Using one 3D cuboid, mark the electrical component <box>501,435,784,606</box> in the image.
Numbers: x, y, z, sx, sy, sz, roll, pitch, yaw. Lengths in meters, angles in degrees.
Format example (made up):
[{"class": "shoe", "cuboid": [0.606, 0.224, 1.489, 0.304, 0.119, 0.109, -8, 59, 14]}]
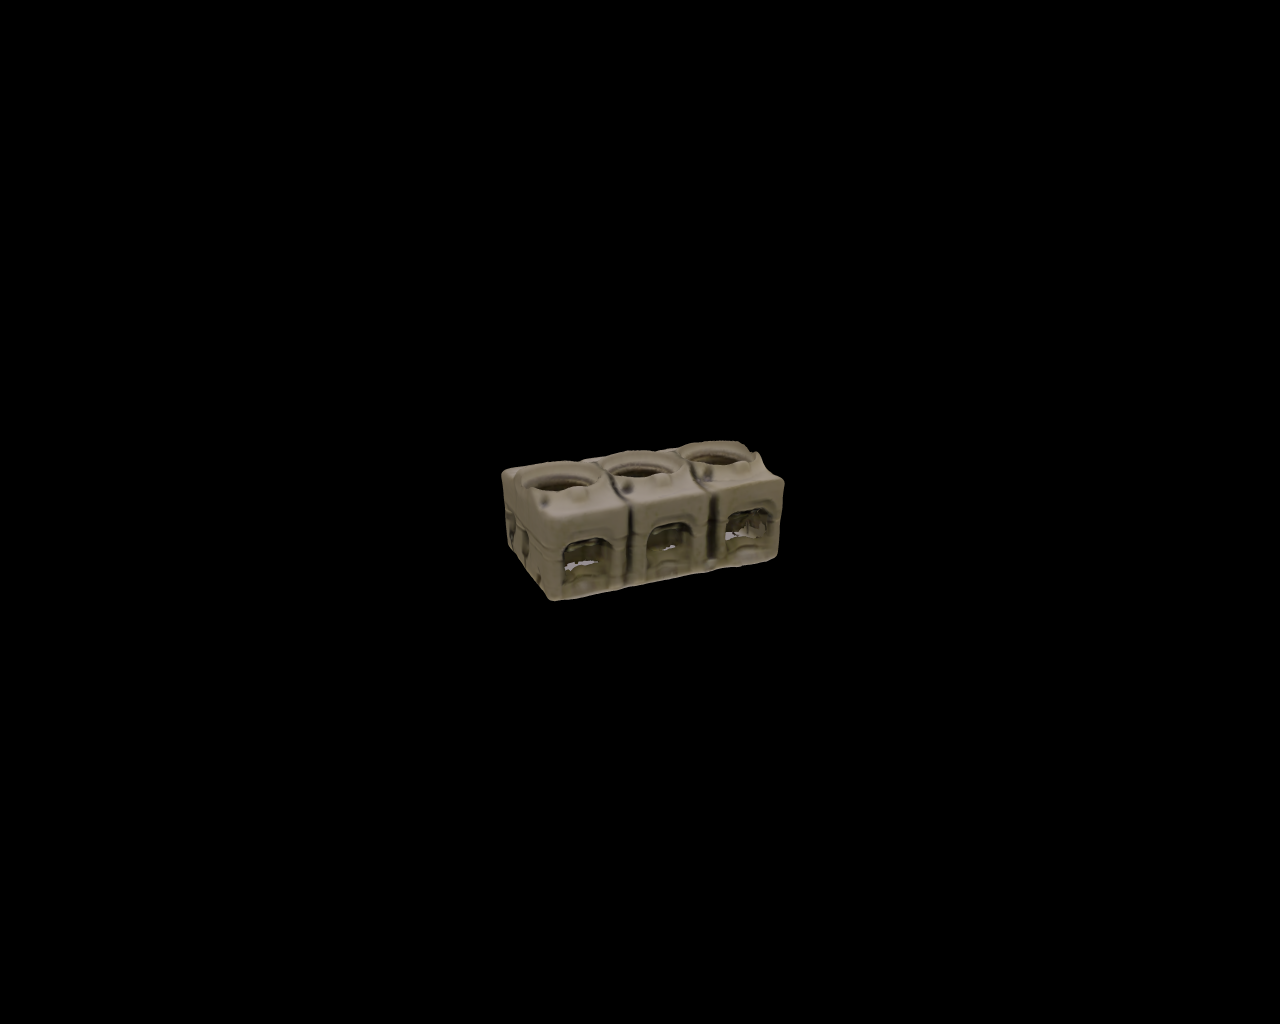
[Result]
[{"class": "electrical component", "cuboid": [0.001, -0.003, 0.650, 0.150, 0.061, 0.089, -10, 24, -22]}]
